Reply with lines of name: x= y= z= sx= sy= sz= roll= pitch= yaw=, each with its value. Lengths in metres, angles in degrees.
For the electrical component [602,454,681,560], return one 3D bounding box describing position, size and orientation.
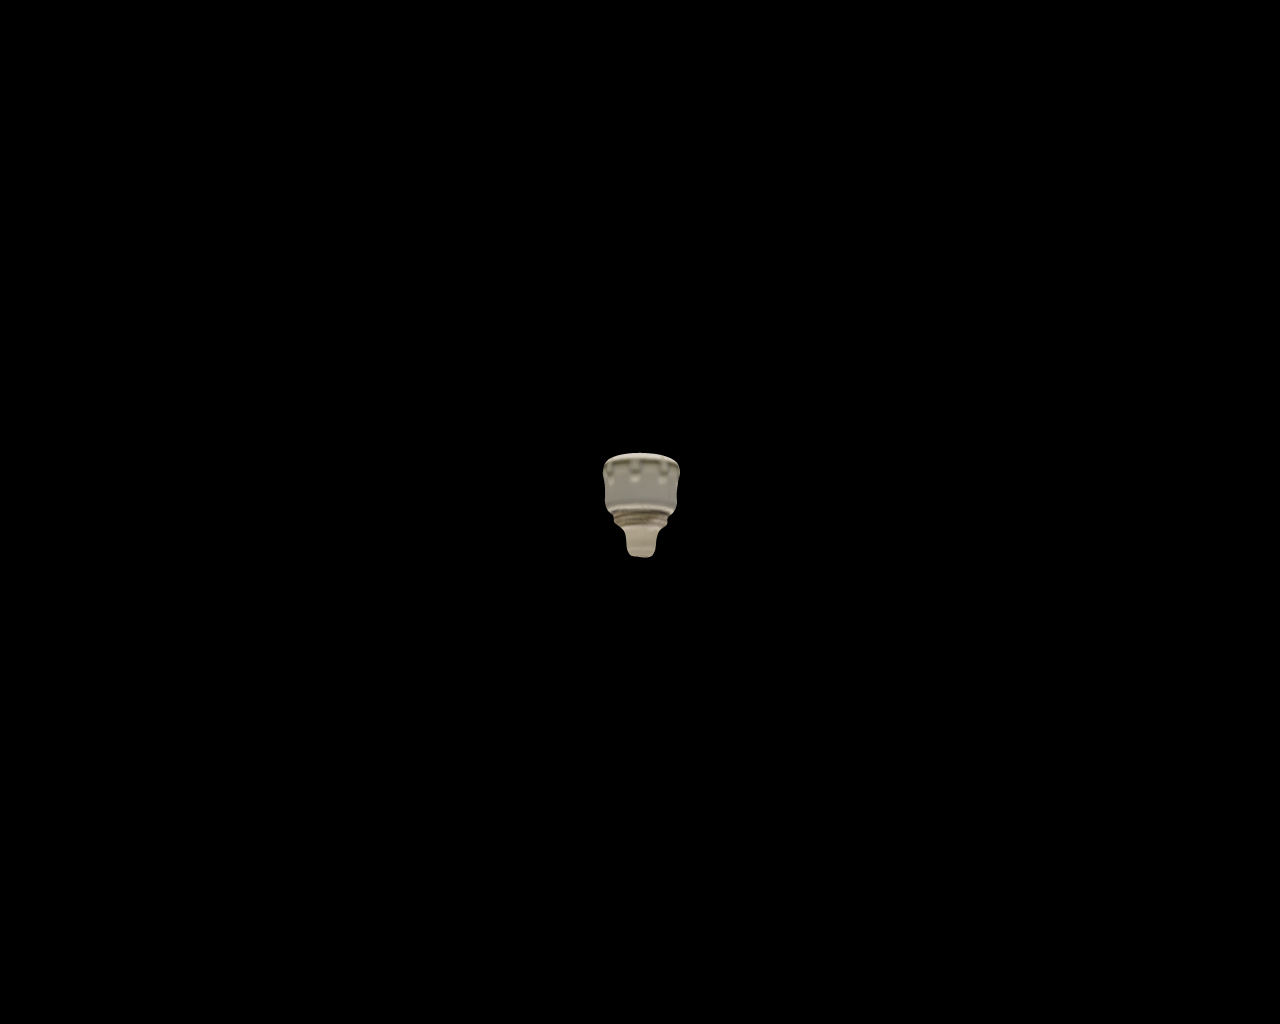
electrical component: x=0.001 y=-0.003 z=0.650 sx=0.048 sy=0.062 sz=0.048 roll=0 pitch=-9 yaw=0
